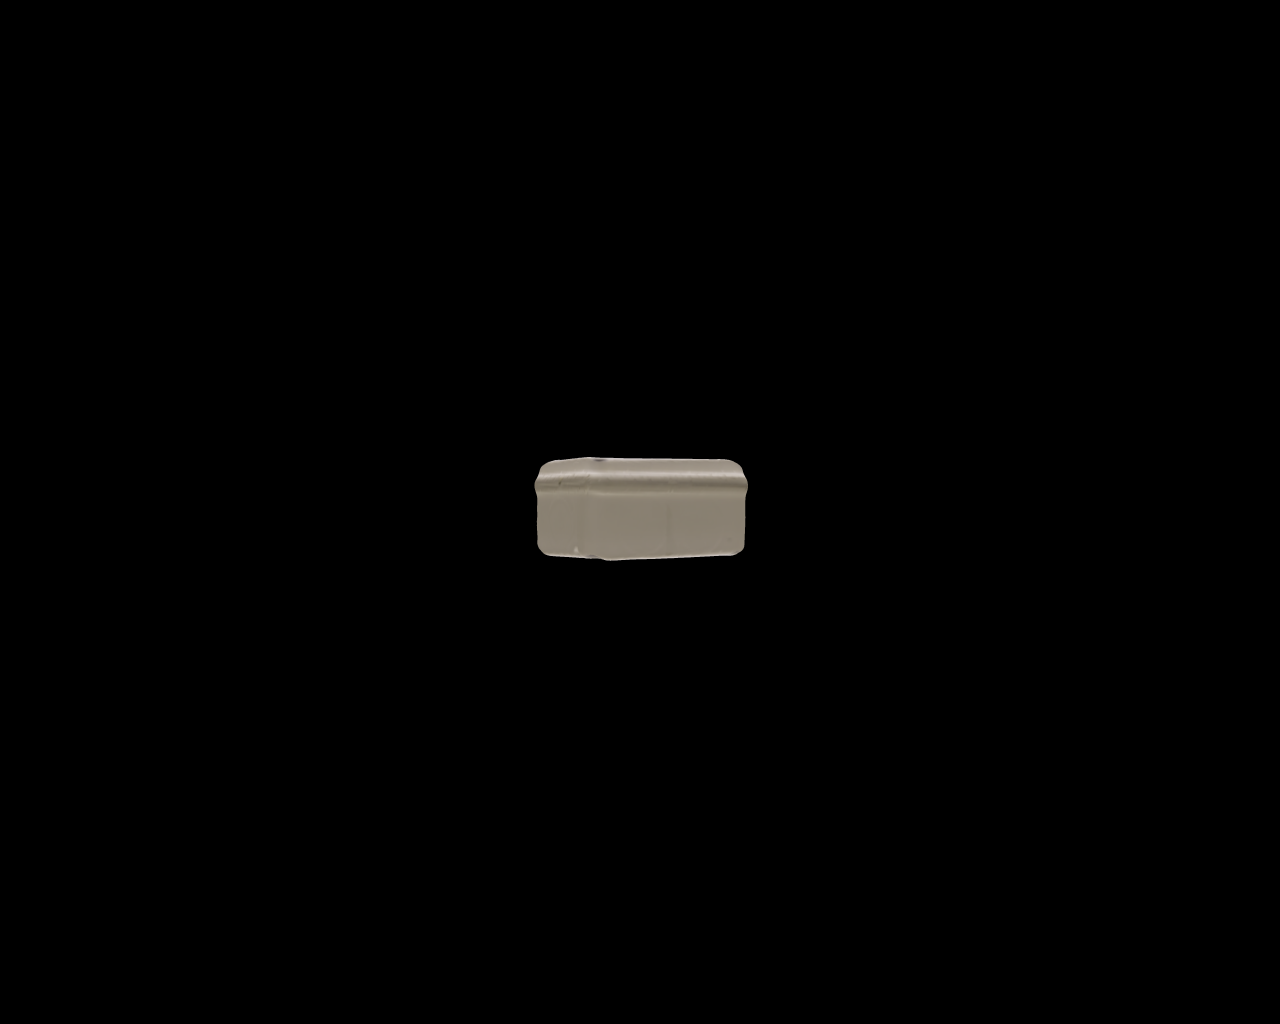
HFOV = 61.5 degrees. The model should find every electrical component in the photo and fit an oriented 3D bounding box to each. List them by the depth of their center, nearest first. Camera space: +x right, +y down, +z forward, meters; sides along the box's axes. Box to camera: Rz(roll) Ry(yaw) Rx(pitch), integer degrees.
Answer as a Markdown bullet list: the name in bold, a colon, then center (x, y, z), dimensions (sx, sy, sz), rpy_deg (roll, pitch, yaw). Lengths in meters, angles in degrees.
- **electrical component**: center (0.001, -0.003, 0.650), dimensions (0.113, 0.057, 0.078), rpy_deg (0, 0, -32)
